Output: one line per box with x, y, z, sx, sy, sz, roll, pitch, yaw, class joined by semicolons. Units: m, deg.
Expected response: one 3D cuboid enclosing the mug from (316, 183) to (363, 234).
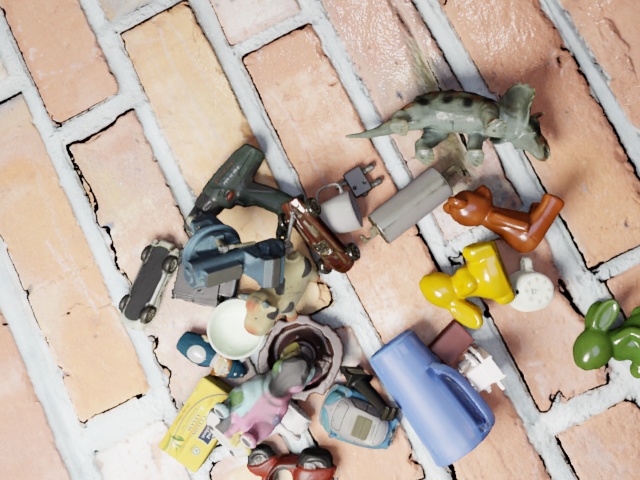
0.022;-0.058;1.117;0.107;0.081;0.109;-22;95;12;mug

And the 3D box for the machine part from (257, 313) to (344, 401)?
-0.038;0.238;1.108;0.179;0.056;0.179;0;84;4;machine part

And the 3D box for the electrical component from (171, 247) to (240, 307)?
-0.239;0.081;1.140;0.134;0.058;0.114;8;88;6;electrical component

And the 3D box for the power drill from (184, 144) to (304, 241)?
-0.152;-0.073;1.142;0.207;0.086;0.232;29;86;14;power drill

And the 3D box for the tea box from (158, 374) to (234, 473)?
-0.241;0.373;1.107;0.098;0.068;0.169;31;87;8;tea box

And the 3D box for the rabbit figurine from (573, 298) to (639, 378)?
0.568;0.191;1.025;0.170;0.121;0.159;-10;77;1;rabbit figurine

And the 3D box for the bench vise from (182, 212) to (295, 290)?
-0.175;0.008;1.029;0.224;0.128;0.241;-26;42;-26;bench vise

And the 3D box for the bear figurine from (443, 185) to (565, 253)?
0.356;-0.061;1.073;0.196;0.120;0.132;32;85;12;bear figurine

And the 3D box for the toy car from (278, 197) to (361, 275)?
-0.002;-0.003;1.077;0.089;0.053;0.202;-24;124;30;toy car

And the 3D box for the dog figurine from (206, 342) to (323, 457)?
-0.098;0.297;1.032;0.108;0.191;0.219;46;54;10;dog figurine

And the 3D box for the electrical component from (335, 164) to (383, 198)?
0.082;-0.121;1.147;0.094;0.021;0.063;-29;84;2;electrical component

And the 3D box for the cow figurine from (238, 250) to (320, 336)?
-0.083;0.104;1.055;0.086;0.127;0.195;17;60;30;cow figurine

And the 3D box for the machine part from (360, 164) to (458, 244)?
0.185;-0.071;1.106;0.243;0.079;0.079;-39;83;1;machine part

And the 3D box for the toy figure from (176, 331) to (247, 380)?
-0.226;0.247;1.125;0.154;0.058;0.064;29;127;5;toy figure

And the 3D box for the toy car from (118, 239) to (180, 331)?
-0.365;0.095;1.151;0.074;0.056;0.201;22;86;12;toy car

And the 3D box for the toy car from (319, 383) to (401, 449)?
0.076;0.360;1.064;0.162;0.103;0.109;23;88;9;toy car

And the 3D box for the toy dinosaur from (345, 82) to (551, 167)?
0.270;-0.249;1.095;0.405;0.131;0.192;13;44;18;toy dinosaur

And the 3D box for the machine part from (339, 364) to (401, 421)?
0.097;0.295;1.052;0.139;0.084;0.039;43;101;36;machine part

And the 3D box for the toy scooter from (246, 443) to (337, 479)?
-0.059;0.485;1.078;0.184;0.075;0.135;1;85;8;toy scooter

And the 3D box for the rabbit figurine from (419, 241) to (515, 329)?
0.291;0.091;1.079;0.173;0.122;0.162;-18;93;17;rabbit figurine
